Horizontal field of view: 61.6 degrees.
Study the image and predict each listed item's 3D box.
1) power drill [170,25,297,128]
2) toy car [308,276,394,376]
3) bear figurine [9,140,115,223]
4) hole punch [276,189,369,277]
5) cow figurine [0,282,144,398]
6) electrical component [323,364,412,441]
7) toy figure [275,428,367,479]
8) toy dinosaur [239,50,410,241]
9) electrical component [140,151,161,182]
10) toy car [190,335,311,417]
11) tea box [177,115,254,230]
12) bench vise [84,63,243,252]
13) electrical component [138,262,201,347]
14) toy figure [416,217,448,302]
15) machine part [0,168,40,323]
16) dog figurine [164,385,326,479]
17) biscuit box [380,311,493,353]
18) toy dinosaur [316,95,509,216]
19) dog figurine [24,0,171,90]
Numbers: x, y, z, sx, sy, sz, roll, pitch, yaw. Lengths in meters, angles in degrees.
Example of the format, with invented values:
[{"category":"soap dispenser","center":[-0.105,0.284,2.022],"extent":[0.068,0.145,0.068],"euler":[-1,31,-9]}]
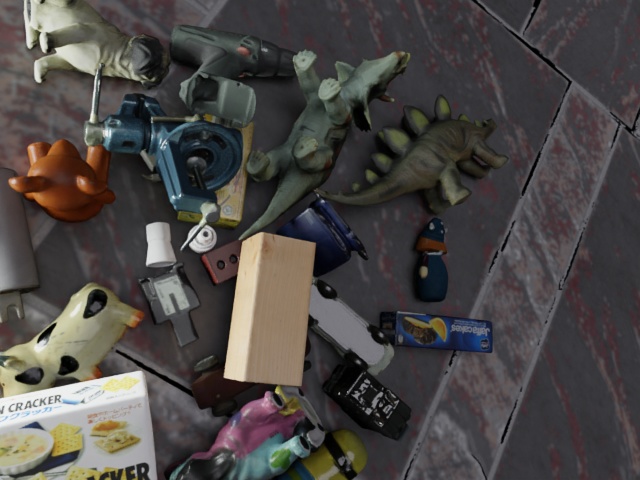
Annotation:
[{"category":"power drill","center":[-0.131,-0.270,0.861],"extent":[0.232,0.086,0.207],"euler":[12,48,-12]},{"category":"toy car","center":[0.034,0.142,0.889],"extent":[0.202,0.056,0.073],"euler":[41,79,0]},{"category":"bear figurine","center":[-0.343,-0.091,0.722],"extent":[0.120,0.196,0.132],"euler":[-2,80,-18]},{"category":"hole punch","center":[-0.002,-0.003,0.883],"extent":[0.092,0.116,0.142],"euler":[-37,94,-14]},{"category":"cow figurine","center":[-0.352,0.146,0.735],"extent":[0.127,0.085,0.195],"euler":[40,71,-16]},{"category":"electrical component","center":[0.080,0.263,0.860],"extent":[0.134,0.115,0.058],"euler":[44,71,-7]},{"category":"toy figure","center":[-0.006,0.364,0.821],"extent":[0.180,0.089,0.082],"euler":[-30,105,-26]},{"category":"toy dinosaur","center":[-0.007,-0.162,0.900],"extent":[0.131,0.192,0.404],"euler":[30,87,29]},{"category":"electrical component","center":[-0.258,-0.141,0.844],"extent":[0.078,0.045,0.102],"euler":[-40,95,-24]},{"category":"toy car","center":[-0.104,0.195,0.836],"extent":[0.202,0.053,0.089],"euler":[-24,95,-27]},{"category":"tea box","center":[-0.166,-0.110,0.860],"extent":[0.098,0.068,0.169],"euler":[11,77,-16]},{"category":"bench vise","center":[-0.194,-0.109,0.721],"extent":[0.223,0.128,0.241],"euler":[11,36,-37]},{"category":"electrical component","center":[-0.219,0.100,0.812],"extent":[0.075,0.048,0.119],"euler":[-26,90,-23]},{"category":"toy figure","center":[0.204,0.034,0.981],"extent":[0.058,0.064,0.154],"euler":[-2,73,16]},{"category":"machine part","center":[-0.439,-0.008,0.734],"extent":[0.079,0.079,0.243],"euler":[-12,83,-22]},{"category":"dog figurine","center":[-0.115,0.314,0.786],"extent":[0.219,0.191,0.108],"euler":[-35,74,6]},{"category":"biscuit box","center":[0.209,0.164,0.956],"extent":[0.203,0.063,0.059],"euler":[8,79,-19]},{"category":"toy dinosaur","center":[0.194,-0.145,0.983],"extent":[0.471,0.105,0.198],"euler":[-36,86,-35]},{"category":"dog figurine","center":[-0.341,-0.321,0.830],"extent":[0.190,0.121,0.172],"euler":[-10,87,-36]}]
